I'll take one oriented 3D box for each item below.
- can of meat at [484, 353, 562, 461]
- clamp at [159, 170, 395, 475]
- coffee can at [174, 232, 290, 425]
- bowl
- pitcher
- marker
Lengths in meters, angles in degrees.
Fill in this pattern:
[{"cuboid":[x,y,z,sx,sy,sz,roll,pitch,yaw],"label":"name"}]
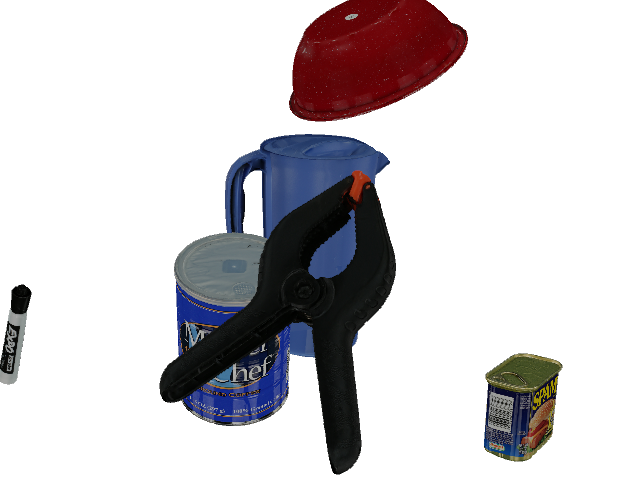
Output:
[{"cuboid":[0.213,0.176,1.132,0.058,0.084,0.101,11,17,31],"label":"can of meat"},{"cuboid":[0.000,0.044,0.601,0.120,0.171,0.039,30,-13,16],"label":"clamp"},{"cuboid":[-0.077,0.079,0.950,0.103,0.140,0.103,2,34,-2],"label":"coffee can"},{"cuboid":[0.038,-0.164,0.891,0.162,0.055,0.162,-20,28,11],"label":"bowl"},{"cuboid":[-0.016,0.005,1.214,0.149,0.243,0.144,10,18,23],"label":"pitcher"},{"cuboid":[-0.302,0.093,1.056,0.020,0.121,0.020,13,33,-9],"label":"marker"}]
